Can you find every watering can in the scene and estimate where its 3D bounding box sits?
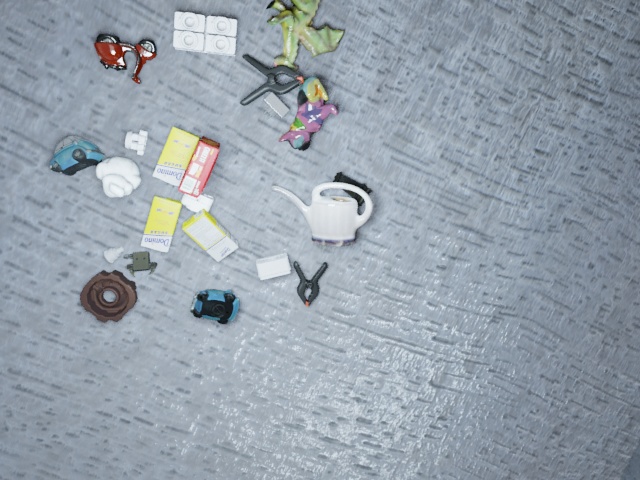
[{"bbox_3d":[0.005,-0.088,1.754,0.348,0.105,0.222,3,105,6],"label":"watering can"}]

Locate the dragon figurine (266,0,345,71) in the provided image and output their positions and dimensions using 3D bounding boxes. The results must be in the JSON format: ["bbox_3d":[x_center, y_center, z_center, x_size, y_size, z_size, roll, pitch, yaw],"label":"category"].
[{"bbox_3d":[-0.025,-0.706,1.637,0.409,0.124,0.240,-48,121,5],"label":"dragon figurine"}]

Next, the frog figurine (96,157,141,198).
[{"bbox_3d":[-0.633,-0.197,1.606,0.137,0.161,0.122,29,96,-13],"label":"frog figurine"}]
